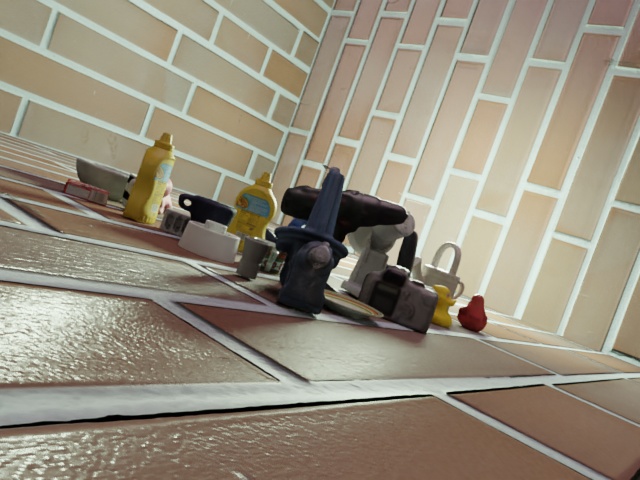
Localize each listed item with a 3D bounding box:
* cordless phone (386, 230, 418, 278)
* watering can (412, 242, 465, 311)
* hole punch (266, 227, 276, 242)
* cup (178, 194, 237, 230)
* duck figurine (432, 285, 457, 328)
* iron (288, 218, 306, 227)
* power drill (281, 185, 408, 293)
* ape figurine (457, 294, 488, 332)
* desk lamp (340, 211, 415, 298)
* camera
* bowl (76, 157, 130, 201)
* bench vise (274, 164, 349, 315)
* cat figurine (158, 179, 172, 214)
[{"bbox_3d":[0.195,0.062,1.440,0.094,0.185,0.147,19,2,-20],"label":"cordless phone"},{"bbox_3d":[0.305,0.096,1.478,0.100,0.194,0.174,22,3,44],"label":"watering can"},{"bbox_3d":[-0.154,-0.018,1.505,0.101,0.091,0.108,20,2,-11],"label":"hole punch"},{"bbox_3d":[-0.233,-0.036,1.135,0.118,0.095,0.091,19,2,-29],"label":"cup"},{"bbox_3d":[0.261,0.143,1.305,0.104,0.086,0.077,20,2,4],"label":"duck figurine"},{"bbox_3d":[-0.055,-0.012,1.580,0.119,0.141,0.257,19,2,-28],"label":"iron"},{"bbox_3d":[0.025,0.001,1.058,0.229,0.208,0.075,20,2,-3],"label":"power drill"},{"bbox_3d":[0.394,0.183,1.459,0.077,0.092,0.076,21,2,14],"label":"ape figurine"},{"bbox_3d":[0.131,0.029,1.283,0.118,0.213,0.202,19,2,-21],"label":"desk lamp"},{"bbox_3d":[0.157,0.105,1.114,0.143,0.101,0.137,20,2,11],"label":"camera"},{"bbox_3d":[-0.521,-0.140,1.403,0.167,0.075,0.167,20,2,0],"label":"bowl"},{"bbox_3d":[0.007,-0.005,0.864,0.122,0.220,0.206,19,2,-26],"label":"bench vise"},{"bbox_3d":[-0.419,-0.130,1.513,0.067,0.118,0.128,20,2,4],"label":"cat figurine"}]
